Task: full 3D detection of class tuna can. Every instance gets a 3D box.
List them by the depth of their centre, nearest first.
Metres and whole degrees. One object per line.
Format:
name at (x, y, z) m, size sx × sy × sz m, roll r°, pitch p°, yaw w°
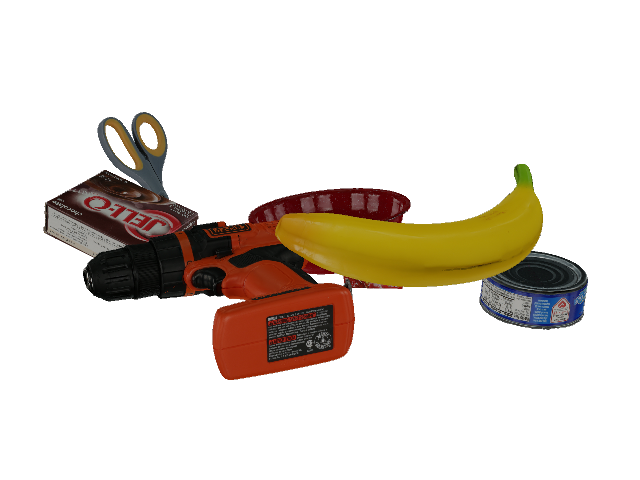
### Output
tuna can at (0.175, 0.039, 0.877) m, size 0.086 × 0.034 × 0.086 m, roll 2°, pitch 22°, yaw -1°

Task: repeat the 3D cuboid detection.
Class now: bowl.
bowl at (0.011, -0.006, 1.058) m, size 0.162 × 0.055 × 0.162 m, roll -6°, pitch 16°, yaw 2°

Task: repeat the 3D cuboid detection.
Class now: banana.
banana at (0.069, -0.002, 0.641) m, size 0.197 × 0.037 × 0.070 m, roll -12°, pitch 45°, yaw -33°

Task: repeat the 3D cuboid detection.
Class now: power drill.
power drill at (-0.071, 0.037, 0.797) m, size 0.184 × 0.057 × 0.188 m, roll -11°, pitch 24°, yaw -20°

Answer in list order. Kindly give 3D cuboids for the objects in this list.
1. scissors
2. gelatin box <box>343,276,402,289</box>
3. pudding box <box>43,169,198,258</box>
scissors at (-0.178, -0.063, 1.221) m, size 0.016 × 0.201 × 0.096 m, roll -22°, pitch 21°, yaw 42°
gelatin box at (0.062, 0.015, 1.289) m, size 0.073 × 0.089 × 0.030 m, roll 0°, pitch 29°, yaw 15°
pudding box at (-0.184, -0.016, 0.989) m, size 0.114 × 0.039 × 0.089 m, roll 23°, pitch 31°, yaw 18°
